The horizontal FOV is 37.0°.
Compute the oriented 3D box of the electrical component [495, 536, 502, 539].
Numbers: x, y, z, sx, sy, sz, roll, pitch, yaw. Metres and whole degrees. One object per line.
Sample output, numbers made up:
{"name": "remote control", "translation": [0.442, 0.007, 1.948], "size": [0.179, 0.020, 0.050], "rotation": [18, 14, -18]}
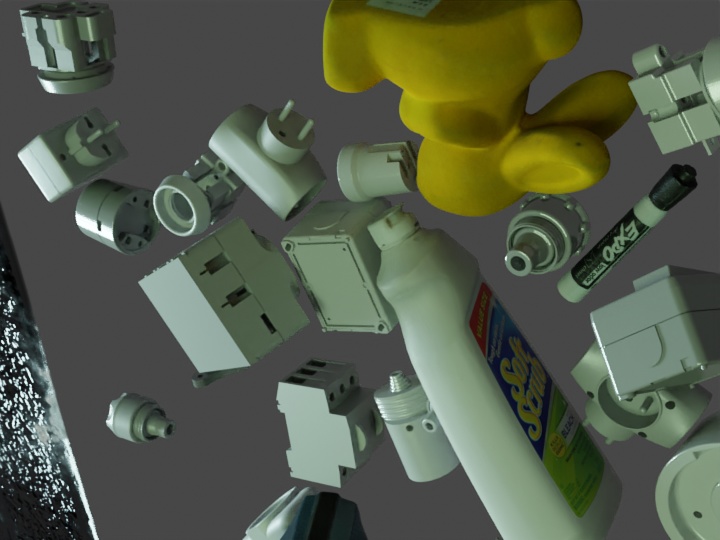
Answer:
{"name": "electrical component", "translation": [0.125, 0.229, 0.806], "size": [0.066, 0.055, 0.048], "rotation": [32, 131, 16]}

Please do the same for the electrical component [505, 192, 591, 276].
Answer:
{"name": "electrical component", "translation": [0.110, -0.018, 0.658], "size": [0.048, 0.062, 0.048], "rotation": [18, 127, 26]}

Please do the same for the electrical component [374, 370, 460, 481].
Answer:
{"name": "electrical component", "translation": [0.041, 0.112, 0.803], "size": [0.043, 0.043, 0.081], "rotation": [-9, 111, 40]}

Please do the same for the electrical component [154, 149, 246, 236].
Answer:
{"name": "electrical component", "translation": [-0.121, -0.056, 0.809], "size": [0.048, 0.055, 0.066], "rotation": [43, 134, 6]}

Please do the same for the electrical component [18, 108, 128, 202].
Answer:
{"name": "electrical component", "translation": [-0.216, -0.098, 0.845], "size": [0.077, 0.066, 0.047], "rotation": [-25, 101, 42]}

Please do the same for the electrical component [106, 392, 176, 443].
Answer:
{"name": "electrical component", "translation": [-0.200, 0.140, 0.998], "size": [0.062, 0.043, 0.043], "rotation": [12, 124, 29]}

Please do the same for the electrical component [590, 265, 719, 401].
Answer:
{"name": "electrical component", "translation": [0.189, 0.034, 0.622], "size": [0.062, 0.096, 0.061], "rotation": [-32, 68, 44]}

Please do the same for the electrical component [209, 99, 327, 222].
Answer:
{"name": "electrical component", "translation": [-0.057, -0.086, 0.751], "size": [0.077, 0.043, 0.079], "rotation": [45, 134, 5]}

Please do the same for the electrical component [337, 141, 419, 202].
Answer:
{"name": "electrical component", "translation": [0.014, -0.067, 0.715], "size": [0.046, 0.040, 0.040], "rotation": [-3, 115, 31]}

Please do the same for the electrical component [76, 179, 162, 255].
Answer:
{"name": "electrical component", "translation": [-0.196, -0.045, 0.873], "size": [0.047, 0.055, 0.055], "rotation": [19, 127, 31]}

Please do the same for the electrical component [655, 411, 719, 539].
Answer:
{"name": "electrical component", "translation": [0.243, 0.134, 0.656], "size": [0.108, 0.060, 0.108], "rotation": [18, 126, 27]}

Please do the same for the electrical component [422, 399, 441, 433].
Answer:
{"name": "electrical component", "translation": [0.064, 0.094, 0.762], "size": [0.035, 0.061, 0.035], "rotation": [19, 127, 27]}

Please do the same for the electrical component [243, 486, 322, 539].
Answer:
{"name": "electrical component", "translation": [-0.060, 0.233, 0.946], "size": [0.059, 0.054, 0.095], "rotation": [48, 134, 1]}

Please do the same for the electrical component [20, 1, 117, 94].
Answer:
{"name": "electrical component", "translation": [-0.217, -0.167, 0.809], "size": [0.078, 0.058, 0.057], "rotation": [13, 121, 30]}

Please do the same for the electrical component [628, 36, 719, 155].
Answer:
{"name": "electrical component", "translation": [0.182, -0.095, 0.569], "size": [0.055, 0.048, 0.066], "rotation": [-17, 106, 49]}

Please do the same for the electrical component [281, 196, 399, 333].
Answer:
{"name": "electrical component", "translation": [0.000, 0.000, 0.757], "size": [0.062, 0.061, 0.096], "rotation": [-1, 124, 38]}

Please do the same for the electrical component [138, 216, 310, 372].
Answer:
{"name": "electrical component", "translation": [-0.101, 0.020, 0.798], "size": [0.089, 0.062, 0.150], "rotation": [57, 158, -6]}

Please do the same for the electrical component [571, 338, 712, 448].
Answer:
{"name": "electrical component", "translation": [0.170, 0.083, 0.689], "size": [0.077, 0.044, 0.079], "rotation": [38, 133, 11]}
